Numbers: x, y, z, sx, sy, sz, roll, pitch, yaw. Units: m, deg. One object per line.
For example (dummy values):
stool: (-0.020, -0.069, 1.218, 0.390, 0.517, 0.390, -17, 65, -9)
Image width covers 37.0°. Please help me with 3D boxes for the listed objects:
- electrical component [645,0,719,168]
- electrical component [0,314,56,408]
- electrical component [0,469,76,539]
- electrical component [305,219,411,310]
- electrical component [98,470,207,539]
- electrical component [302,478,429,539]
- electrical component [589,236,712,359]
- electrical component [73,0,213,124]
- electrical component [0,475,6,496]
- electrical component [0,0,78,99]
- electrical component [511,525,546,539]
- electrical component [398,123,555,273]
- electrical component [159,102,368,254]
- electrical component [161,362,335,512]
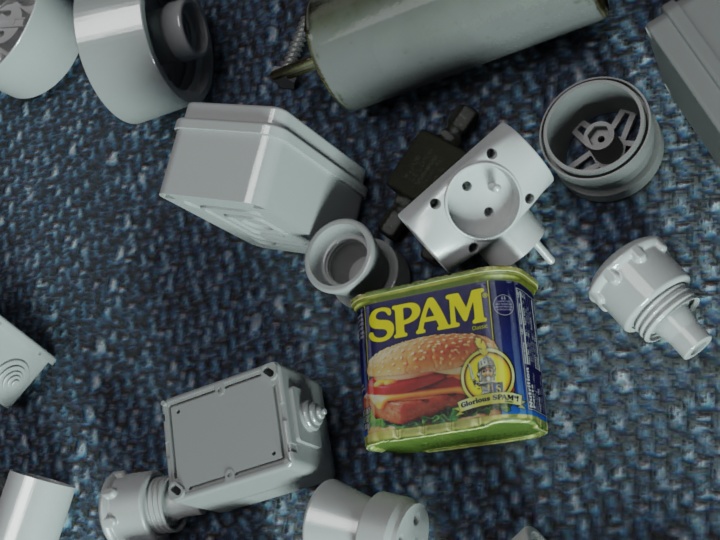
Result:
electrical component: (0.198, -0.086, 0.539, 0.057, 0.078, 0.113, -30, 60, 12)
electrical component: (-0.270, 0.042, 0.733, 0.100, 0.099, 0.048, 29, 74, 33)
electrical component: (-0.215, 0.172, 0.686, 0.043, 0.043, 0.081, 9, 76, 31)
electrical component: (0.000, 0.000, 0.627, 0.045, 0.055, 0.045, -10, 67, 25)
electrical component: (-0.122, 0.142, 0.647, 0.062, 0.048, 0.048, -11, 66, 17)
electrical component: (0.003, 0.140, 0.579, 0.055, 0.045, 0.045, 7, 75, 30)
electrical component: (0.151, 0.017, 0.546, 0.048, 0.048, 0.062, -42, 64, 9)
electrical component: (-0.139, -0.159, 0.735, 0.060, 0.108, 0.108, -9, 67, 19)
electrical component: (-0.264, 0.163, 0.716, 0.062, 0.043, 0.043, -29, 60, 17)
electrical component: (-0.266, -0.185, 0.836, 0.099, 0.064, 0.099, -10, 67, 25)
electrical component: (0.073, 0.160, 0.534, 0.055, 0.045, 0.045, -35, 59, 13)
electrical component: (0.075, -0.026, 0.595, 0.077, 0.044, 0.079, -42, 100, 2)
electrical component: (-0.054, -0.052, 0.642, 0.078, 0.113, 0.057, 8, 78, 31)
electrical component: (-0.057, 0.096, 0.618, 0.096, 0.061, 0.061, -21, 63, 21)
